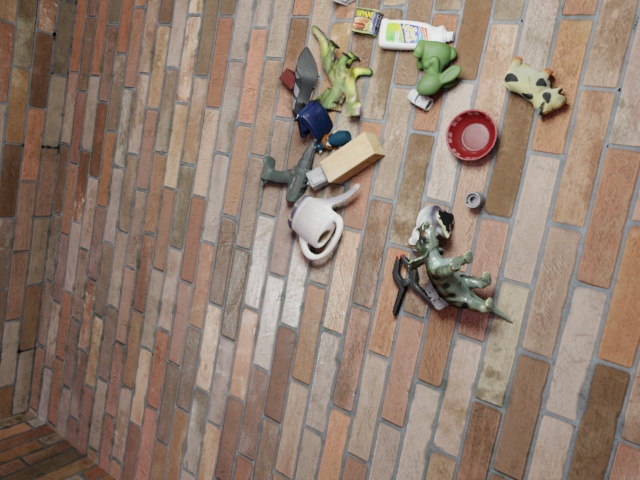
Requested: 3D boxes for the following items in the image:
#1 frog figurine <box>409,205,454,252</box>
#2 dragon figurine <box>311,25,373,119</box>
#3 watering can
[{"bbox_3d":[0.344,-0.039,1.686,0.157,0.121,0.141,-27,44,39],"label":"frog figurine"},{"bbox_3d":[0.044,-0.591,1.893,0.417,0.122,0.238,51,124,32],"label":"dragon figurine"},{"bbox_3d":[0.006,-0.096,1.905,0.227,0.104,0.343,36,109,28],"label":"watering can"}]
